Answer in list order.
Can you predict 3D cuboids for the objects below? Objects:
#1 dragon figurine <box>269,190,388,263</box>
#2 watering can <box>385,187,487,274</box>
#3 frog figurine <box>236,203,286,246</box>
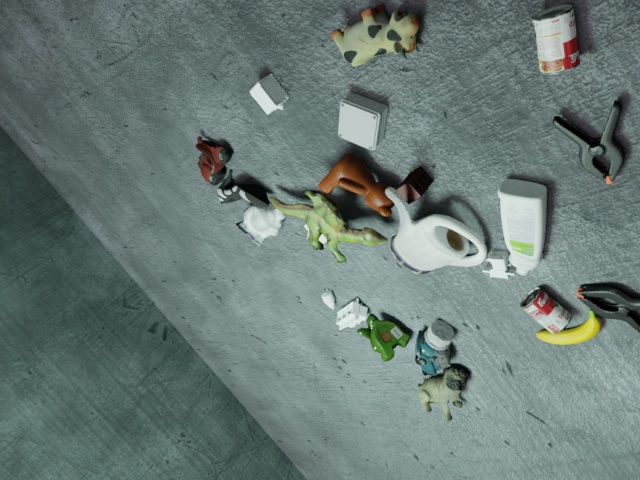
[{"bbox_3d":[0.005,-0.075,1.484,0.412,0.124,0.237,30,154,15],"label":"dragon figurine"},{"bbox_3d":[0.259,-0.014,1.322,0.345,0.106,0.221,29,146,-17],"label":"watering can"},{"bbox_3d":[-0.185,-0.075,1.751,0.158,0.123,0.138,-42,84,17],"label":"frog figurine"}]
